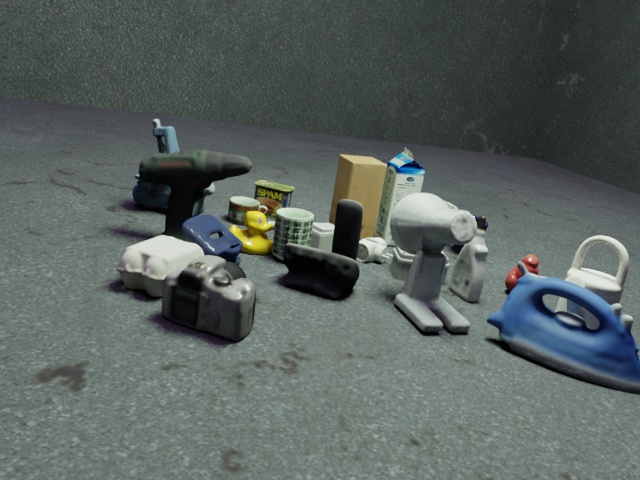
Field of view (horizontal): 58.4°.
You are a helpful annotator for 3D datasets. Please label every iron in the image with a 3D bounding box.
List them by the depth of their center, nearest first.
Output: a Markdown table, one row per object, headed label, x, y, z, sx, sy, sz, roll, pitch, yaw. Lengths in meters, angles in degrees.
| label | x | y | z | sx | sy | sz | roll | pitch | yaw |
| --- | --- | --- | --- | --- | --- | --- | --- | --- | --- |
| iron | 0.422 | 0.137 | 0.953 | 0.257 | 0.141 | 0.119 | 21 | 21 | 32 |

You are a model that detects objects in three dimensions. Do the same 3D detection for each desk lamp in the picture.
| label | x | y | z | sx | sy | sz | roll | pitch | yaw |
| --- | --- | --- | --- | --- | --- | --- | --- | --- | --- |
| desk lamp | 0.209 | 0.031 | 1.051 | 0.118 | 0.213 | 0.202 | 2 | 19 | -21 |

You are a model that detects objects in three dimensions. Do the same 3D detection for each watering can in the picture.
| label | x | y | z | sx | sy | sz | roll | pitch | yaw |
| --- | --- | --- | --- | --- | --- | --- | --- | --- | --- |
| watering can | 0.502 | 0.089 | 1.056 | 0.100 | 0.194 | 0.173 | 17 | 20 | 23 |

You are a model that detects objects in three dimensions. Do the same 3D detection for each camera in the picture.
| label | x | y | z | sx | sy | sz | roll | pitch | yaw |
| --- | --- | --- | --- | --- | --- | --- | --- | --- | --- |
| camera | -0.158 | 0.076 | 0.914 | 0.143 | 0.101 | 0.137 | 15 | 19 | 17 |

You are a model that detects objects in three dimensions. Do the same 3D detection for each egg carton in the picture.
| label | x | y | z | sx | sy | sz | roll | pitch | yaw |
| --- | --- | --- | --- | --- | --- | --- | --- | --- | --- |
| egg carton | -0.276 | 0.042 | 1.007 | 0.107 | 0.069 | 0.150 | 15 | 19 | 17 |

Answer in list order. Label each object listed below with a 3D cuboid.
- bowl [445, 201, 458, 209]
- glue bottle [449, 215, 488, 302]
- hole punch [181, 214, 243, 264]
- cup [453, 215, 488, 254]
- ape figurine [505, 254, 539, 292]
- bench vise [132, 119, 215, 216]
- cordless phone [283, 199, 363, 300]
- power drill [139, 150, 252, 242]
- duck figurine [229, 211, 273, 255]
| label | x | y | z | sx | sy | sz | roll | pitch | yaw |
| --- | --- | --- | --- | --- | --- | --- | --- | --- | --- |
| bowl | 0.304 | -0.071 | 1.633 | 0.167 | 0.075 | 0.167 | 9 | 18 | -3 |
| glue bottle | 0.310 | 0.034 | 1.159 | 0.037 | 0.173 | 0.078 | 1 | 20 | -23 |
| hole punch | -0.209 | 0.005 | 1.118 | 0.100 | 0.091 | 0.109 | 16 | 19 | 20 |
| cup | 0.360 | -0.015 | 1.458 | 0.092 | 0.095 | 0.117 | -9 | 25 | -43 |
| ape figurine | 0.442 | 0.075 | 1.231 | 0.077 | 0.092 | 0.076 | 13 | 18 | 12 |
| bench vise | -0.344 | -0.171 | 1.376 | 0.207 | 0.220 | 0.121 | 9 | 18 | -1 |
| cordless phone | 0.010 | 0.004 | 1.080 | 0.147 | 0.185 | 0.094 | 13 | 18 | 11 |
| power drill | -0.261 | -0.088 | 1.186 | 0.229 | 0.208 | 0.075 | 10 | 18 | 3 |
| duck figurine | -0.147 | -0.022 | 1.238 | 0.104 | 0.086 | 0.078 | 13 | 19 | 12 |
